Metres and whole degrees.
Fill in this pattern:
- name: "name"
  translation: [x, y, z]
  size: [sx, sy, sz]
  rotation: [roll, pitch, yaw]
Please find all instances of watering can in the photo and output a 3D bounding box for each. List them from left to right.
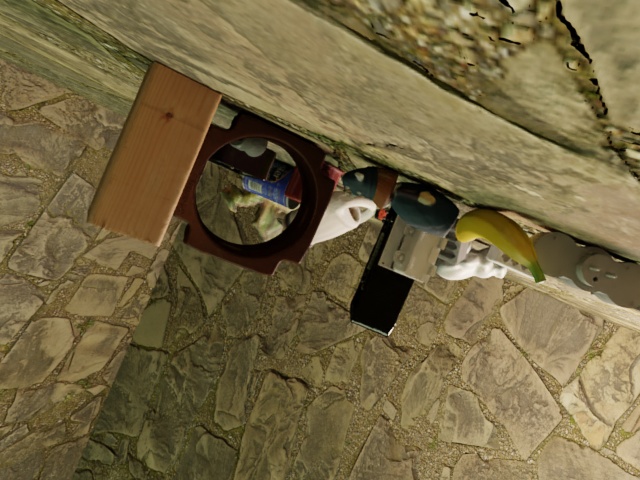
- name: "watering can"
  translation: [0.004, -0.063, 1.252]
  size: [0.222, 0.105, 0.346]
  rotation: [-23, 165, 25]

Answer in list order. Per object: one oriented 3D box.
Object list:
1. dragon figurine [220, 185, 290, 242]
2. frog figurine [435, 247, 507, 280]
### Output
- name: "dragon figurine"
  translation: [-0.114, -0.093, 1.616]
  size: [0.407, 0.244, 0.122]
  rotation: [25, 175, -23]
- name: "frog figurine"
  translation: [0.344, 0.056, 1.197]
  size: [0.160, 0.124, 0.135]
  rotation: [35, 164, 13]
